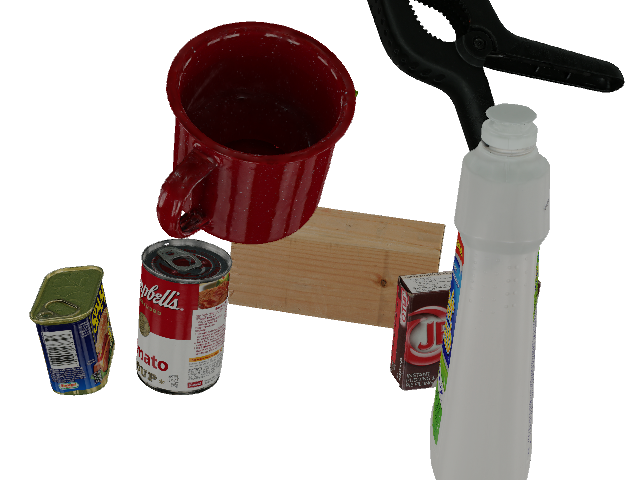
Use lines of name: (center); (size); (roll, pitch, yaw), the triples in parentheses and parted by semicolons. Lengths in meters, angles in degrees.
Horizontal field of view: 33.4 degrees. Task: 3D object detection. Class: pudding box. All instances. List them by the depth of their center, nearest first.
pudding box: (0.116, 0.069, 0.864); (0.113, 0.090, 0.039); (-6, 29, -15)

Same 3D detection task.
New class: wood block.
wood block: (0.017, 0.024, 1.092); (0.206, 0.091, 0.090); (9, 22, 7)

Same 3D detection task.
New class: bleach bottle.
bleach bottle: (0.107, 0.034, 0.660); (0.068, 0.251, 0.102); (3, 30, 6)

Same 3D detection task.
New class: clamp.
clamp: (0.106, -0.124, 0.766); (0.210, 0.164, 0.036); (37, -27, -4)

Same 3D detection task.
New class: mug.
mug: (-0.041, -0.044, 0.546); (0.093, 0.117, 0.082); (33, -34, 12)

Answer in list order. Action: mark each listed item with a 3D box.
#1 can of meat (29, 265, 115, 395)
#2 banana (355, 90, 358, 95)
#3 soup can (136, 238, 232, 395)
can of meat: (-0.228, 0.084, 0.998); (0.057, 0.084, 0.102); (-6, 26, 0)
banana: (-0.055, -0.175, 1.102); (0.197, 0.070, 0.037); (-7, -41, -28)
soup can: (-0.106, 0.058, 0.819); (0.068, 0.102, 0.068); (6, 26, -3)
